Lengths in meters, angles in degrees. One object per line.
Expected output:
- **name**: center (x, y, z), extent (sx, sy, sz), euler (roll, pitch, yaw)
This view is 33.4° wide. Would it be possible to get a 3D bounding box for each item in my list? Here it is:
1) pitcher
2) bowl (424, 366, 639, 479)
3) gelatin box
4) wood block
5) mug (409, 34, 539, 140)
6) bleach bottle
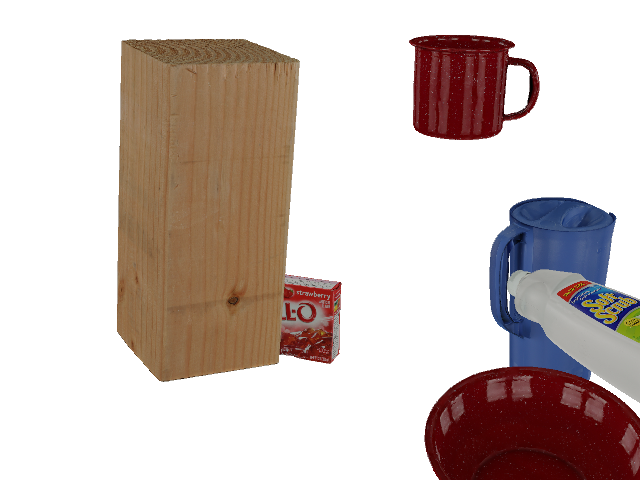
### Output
- **pitcher**: center (0.299, 0.074, 1.397), extent (0.149, 0.243, 0.144), euler (5, 21, 14)
- **bowl**: center (0.155, 0.163, 0.769), extent (0.162, 0.055, 0.162), euler (-1, 35, 0)
- **gelatin box**: center (-0.026, 0.071, 0.998), extent (0.089, 0.073, 0.030), euler (7, 17, 18)
- **wood block**: center (-0.078, -0.023, 0.705), extent (0.090, 0.206, 0.090), euler (-6, 21, -28)
- **mug**: center (0.137, -0.137, 0.955), extent (0.117, 0.081, 0.093), euler (4, 19, 12)
- **bleach bottle**: center (0.267, 0.083, 1.038), extent (0.102, 0.068, 0.251), euler (-17, 25, -26)
